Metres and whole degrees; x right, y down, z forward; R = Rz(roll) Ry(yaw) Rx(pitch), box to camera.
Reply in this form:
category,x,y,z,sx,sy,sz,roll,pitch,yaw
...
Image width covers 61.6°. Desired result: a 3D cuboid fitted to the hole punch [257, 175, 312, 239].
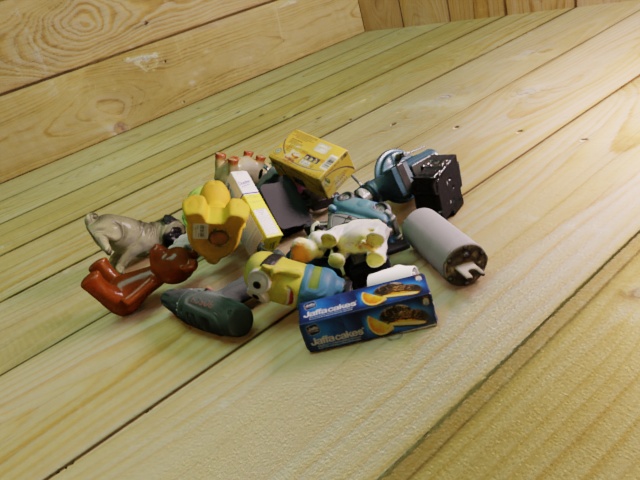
category,x,y,z,sx,sy,sz,roll,pitch,yaw
hole punch,-0.093,-0.059,1.168,0.116,0.142,0.092,-16,-18,-46

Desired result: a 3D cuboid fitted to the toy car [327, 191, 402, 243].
category,x,y,z,sx,sy,sz,roll,pitch,yaw
toy car,0.070,-0.019,1.017,0.162,0.109,0.103,19,52,44

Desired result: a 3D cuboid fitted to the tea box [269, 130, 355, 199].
category,x,y,z,sx,sy,sz,roll,pitch,yaw
tea box,-0.019,-0.168,1.178,0.098,0.068,0.170,-46,49,-15

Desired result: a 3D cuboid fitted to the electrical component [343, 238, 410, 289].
category,x,y,z,sx,sy,sz,roll,pitch,yaw
electrical component,0.101,0.038,0.945,0.119,0.047,0.075,-20,28,-6

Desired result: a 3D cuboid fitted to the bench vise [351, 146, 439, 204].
category,x,y,z,sx,sy,sz,roll,pitch,yaw
bench vise,0.139,-0.118,1.154,0.223,0.128,0.241,-43,14,-24

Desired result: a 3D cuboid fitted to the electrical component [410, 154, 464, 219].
category,x,y,z,sx,sy,sz,roll,pitch,yaw
electrical component,0.237,-0.103,1.058,0.058,0.114,0.134,8,38,36

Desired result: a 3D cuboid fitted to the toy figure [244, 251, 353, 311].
category,x,y,z,sx,sy,sz,roll,pitch,yaw
toy figure,-0.037,0.073,0.878,0.180,0.082,0.089,10,17,0

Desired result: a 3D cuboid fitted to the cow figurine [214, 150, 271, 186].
category,x,y,z,sx,sy,sz,roll,pitch,yaw
cow figurine,-0.182,-0.157,1.347,0.086,0.127,0.195,26,23,28

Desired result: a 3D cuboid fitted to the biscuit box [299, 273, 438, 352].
category,x,y,z,sx,sy,sz,roll,pitch,yaw
biscuit box,0.070,0.111,0.812,0.203,0.059,0.063,-15,27,6

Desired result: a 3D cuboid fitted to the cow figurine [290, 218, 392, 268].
category,x,y,z,sx,sy,sz,roll,pitch,yaw
cow figurine,0.037,-0.002,0.924,0.168,0.068,0.098,-2,29,16

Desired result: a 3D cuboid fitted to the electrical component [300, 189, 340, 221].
category,x,y,z,sx,sy,sz,roll,pitch,yaw
electrical component,-0.005,-0.085,1.225,0.102,0.045,0.078,-21,41,-25

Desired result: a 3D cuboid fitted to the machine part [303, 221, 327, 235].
category,x,y,z,sx,sy,sz,roll,pitch,yaw
machine part,-0.002,-0.003,1.099,0.084,0.039,0.139,0,29,16

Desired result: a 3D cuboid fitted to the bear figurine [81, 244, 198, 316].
category,x,y,z,sx,sy,sz,roll,pitch,yaw
bear figurine,-0.344,0.059,1.057,0.196,0.131,0.120,-36,22,3

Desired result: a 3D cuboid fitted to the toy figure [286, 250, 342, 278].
category,x,y,z,sx,sy,sz,roll,pitch,yaw
toy figure,-0.018,0.045,0.994,0.058,0.064,0.155,-56,38,-5

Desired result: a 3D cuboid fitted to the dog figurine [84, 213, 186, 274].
category,x,y,z,sx,sy,sz,roll,pitch,yaw
dog figurine,-0.429,-0.028,1.262,0.190,0.172,0.121,-37,43,-21

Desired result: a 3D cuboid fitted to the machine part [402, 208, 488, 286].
category,x,y,z,sx,sy,sz,roll,pitch,yaw
machine part,0.206,0.008,0.909,0.079,0.079,0.243,-21,26,-6

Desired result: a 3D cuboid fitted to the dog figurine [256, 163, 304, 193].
category,x,y,z,sx,sy,sz,roll,pitch,yaw
dog figurine,-0.101,-0.098,1.266,0.192,0.108,0.219,2,37,30

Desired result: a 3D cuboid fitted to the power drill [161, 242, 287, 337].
category,x,y,z,sx,sy,sz,roll,pitch,yaw
power drill,-0.164,0.085,0.982,0.207,0.085,0.232,-29,27,-31

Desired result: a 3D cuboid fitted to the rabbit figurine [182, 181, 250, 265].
category,x,y,z,sx,sy,sz,roll,pitch,yaw
rabbit figurine,-0.201,-0.044,1.065,0.122,0.162,0.173,-8,41,-9
